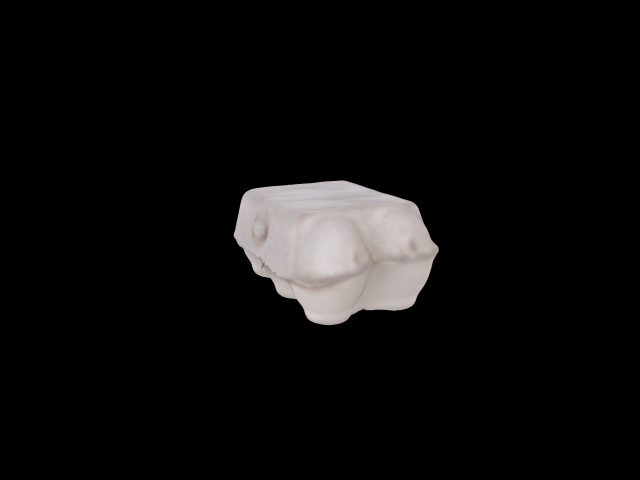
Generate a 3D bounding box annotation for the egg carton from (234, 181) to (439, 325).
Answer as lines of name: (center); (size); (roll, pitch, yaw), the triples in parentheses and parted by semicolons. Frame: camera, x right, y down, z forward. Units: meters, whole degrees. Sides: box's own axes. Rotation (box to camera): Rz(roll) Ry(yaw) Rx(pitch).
egg carton: (0.004, 0.001, 0.400); (0.107, 0.069, 0.150); (-8, 18, -26)
